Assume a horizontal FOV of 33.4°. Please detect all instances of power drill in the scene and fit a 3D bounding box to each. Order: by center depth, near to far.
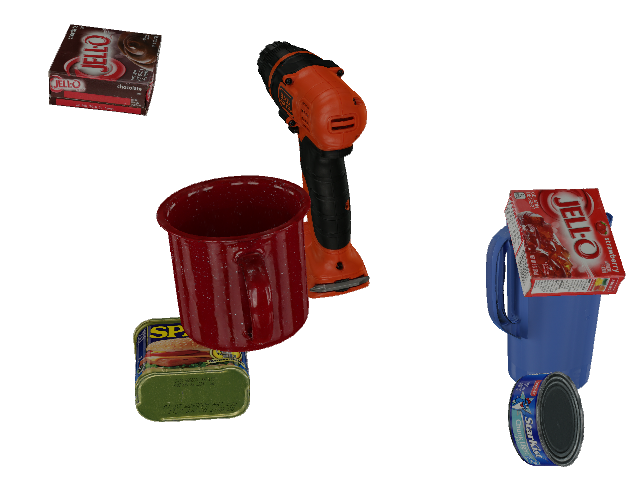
[{"bbox_3d":[-0.009,-0.061,0.880,0.057,0.188,0.184,-12,27,-12],"label":"power drill"}]

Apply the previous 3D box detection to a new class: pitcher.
[{"bbox_3d":[0.296,0.075,1.395,0.149,0.243,0.144,5,21,15],"label":"pitcher"}]

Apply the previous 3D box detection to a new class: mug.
[{"bbox_3d":[-0.046,0.020,0.647,0.093,0.081,0.117,-11,27,-14],"label":"mug"}]

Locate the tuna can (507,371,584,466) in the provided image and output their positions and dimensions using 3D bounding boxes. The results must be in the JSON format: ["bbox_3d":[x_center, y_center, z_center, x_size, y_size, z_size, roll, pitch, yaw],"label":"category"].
[{"bbox_3d":[0.207,0.164,0.980,0.034,0.086,0.085,-10,-7,39],"label":"tuna can"}]

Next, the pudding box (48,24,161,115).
[{"bbox_3d":[-0.199,-0.160,0.996,0.090,0.039,0.113,7,31,-6],"label":"pudding box"}]

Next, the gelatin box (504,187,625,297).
[{"bbox_3d":[0.188,0.000,0.828,0.073,0.089,0.030,-1,-37,-5],"label":"gelatin box"}]

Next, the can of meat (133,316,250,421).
[{"bbox_3d":[-0.112,0.111,0.926,0.102,0.057,0.084,-3,28,-7],"label":"can of meat"}]
